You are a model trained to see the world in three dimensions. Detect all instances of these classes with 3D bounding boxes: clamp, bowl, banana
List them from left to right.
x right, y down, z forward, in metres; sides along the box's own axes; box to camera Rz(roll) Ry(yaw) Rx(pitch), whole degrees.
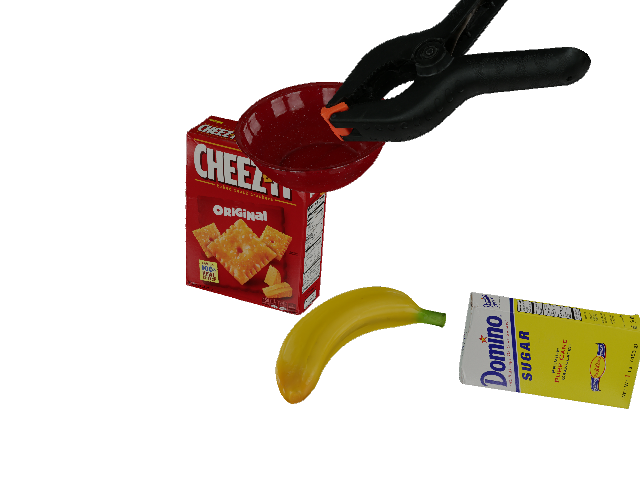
[{"bbox_3d":[-0.004,-0.096,1.080,0.162,0.055,0.162,-4,39,3],"label":"bowl"},{"bbox_3d":[0.019,0.072,0.833,0.070,0.037,0.197,18,27,36],"label":"banana"},{"bbox_3d":[0.085,-0.107,0.685,0.171,0.120,0.039,-35,-47,8],"label":"clamp"}]

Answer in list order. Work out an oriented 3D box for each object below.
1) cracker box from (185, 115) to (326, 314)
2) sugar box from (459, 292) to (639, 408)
[{"bbox_3d":[-0.081,-0.028,1.306,0.164,0.214,0.072,15,30,19],"label":"cracker box"},{"bbox_3d":[0.236,0.114,1.102,0.176,0.093,0.048,6,21,4],"label":"sugar box"}]
